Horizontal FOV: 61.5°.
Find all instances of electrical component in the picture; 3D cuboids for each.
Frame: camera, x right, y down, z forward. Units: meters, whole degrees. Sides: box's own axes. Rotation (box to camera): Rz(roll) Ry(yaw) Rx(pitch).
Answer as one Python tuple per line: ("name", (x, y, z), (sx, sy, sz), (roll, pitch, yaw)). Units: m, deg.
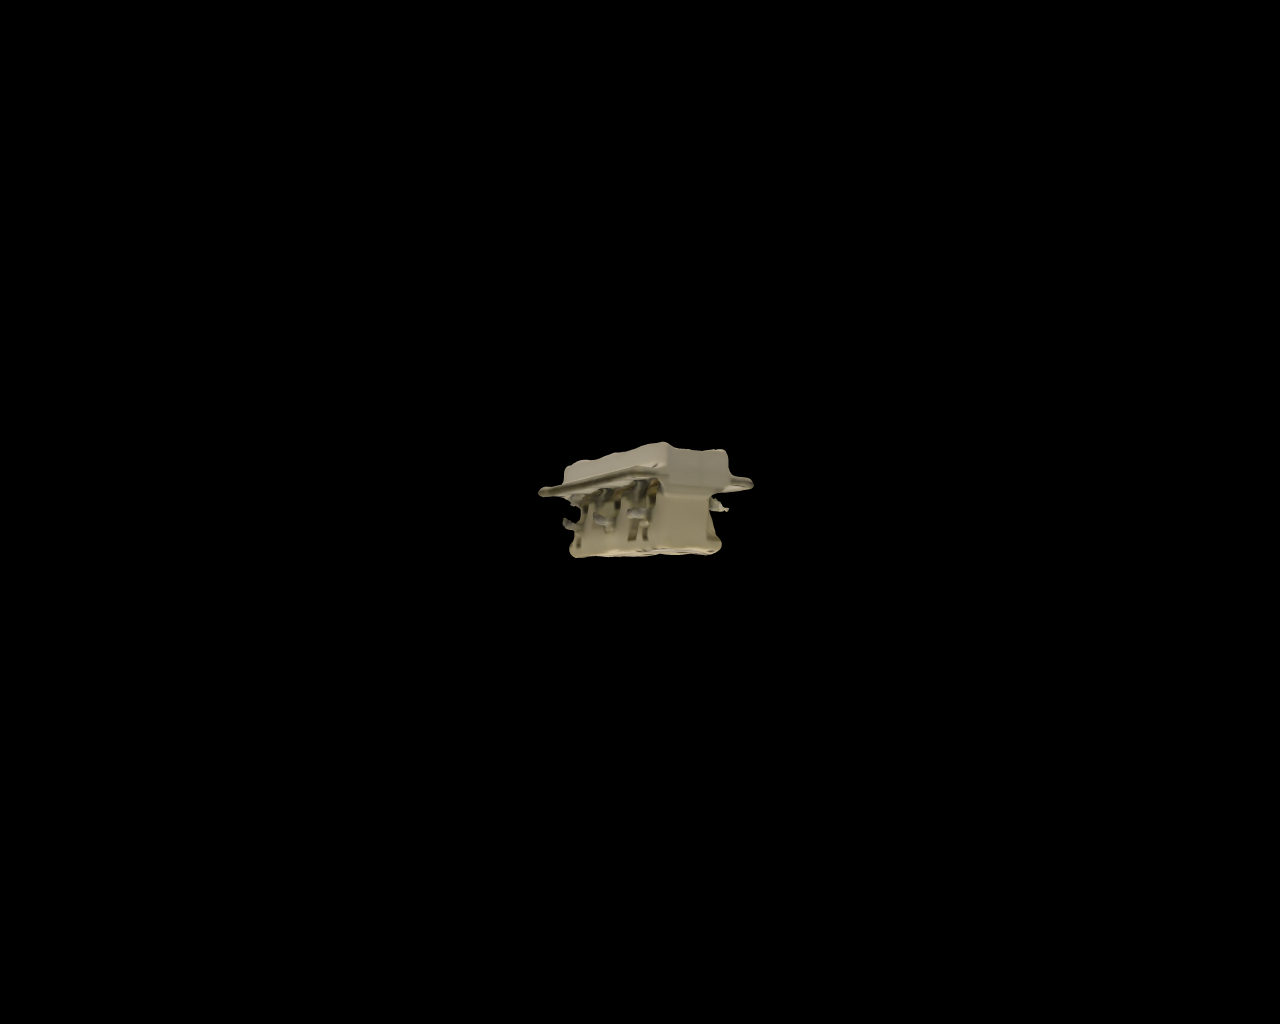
("electrical component", (0.001, -0.003, 0.650), (0.079, 0.063, 0.121), (3, -5, -32))
